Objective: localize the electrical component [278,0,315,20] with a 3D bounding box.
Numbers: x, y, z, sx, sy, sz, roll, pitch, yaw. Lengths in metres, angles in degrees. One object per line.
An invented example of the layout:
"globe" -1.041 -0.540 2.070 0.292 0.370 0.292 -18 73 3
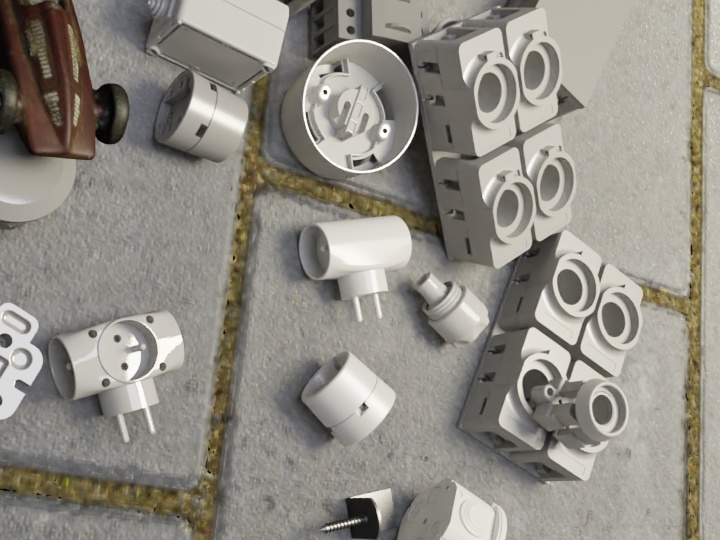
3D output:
"electrical component" -0.036 -0.248 0.848 0.050 0.056 0.089 48 58 -16

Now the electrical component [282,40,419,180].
"electrical component" -0.009 -0.121 0.832 0.099 0.064 0.099 8 75 -32

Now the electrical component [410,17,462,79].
"electrical component" 0.065 -0.181 0.900 0.045 0.055 0.045 8 76 -32

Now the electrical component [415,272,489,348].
"electrical component" 0.071 0.029 0.866 0.062 0.043 0.043 45 59 -16

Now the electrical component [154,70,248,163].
"electrical component" -0.113 -0.108 0.768 0.047 0.055 0.055 22 68 -32

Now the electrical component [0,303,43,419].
"electrical component" -0.232 0.061 0.649 0.058 0.057 0.078 37 62 -22

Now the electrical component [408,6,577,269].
"electrical component" 0.113 -0.107 0.872 0.105 0.060 0.186 -30 120 -34

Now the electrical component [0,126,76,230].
"electrical component" -0.227 -0.065 0.684 0.080 0.051 0.080 8 75 -32

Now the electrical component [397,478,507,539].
"electrical component" 0.067 0.200 0.804 0.051 0.080 0.080 36 62 -16

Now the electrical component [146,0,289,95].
"electrical component" -0.108 -0.181 0.781 0.096 0.062 0.061 22 68 -28

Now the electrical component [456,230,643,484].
"electrical component" 0.168 0.072 0.910 0.105 0.060 0.186 34 63 -23

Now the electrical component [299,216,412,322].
"electrical component" 0.000 0.000 0.825 0.077 0.043 0.079 -7 84 -35

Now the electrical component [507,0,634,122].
"electrical component" 0.180 -0.220 0.981 0.089 0.062 0.150 39 61 -21

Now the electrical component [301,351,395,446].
"electrical component" -0.010 0.093 0.792 0.047 0.055 0.055 46 59 -13

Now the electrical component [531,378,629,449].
"electrical component" 0.173 0.110 0.832 0.066 0.055 0.048 42 60 -19

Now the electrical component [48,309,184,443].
"electrical component" -0.155 0.072 0.705 0.077 0.044 0.079 -14 88 -35
